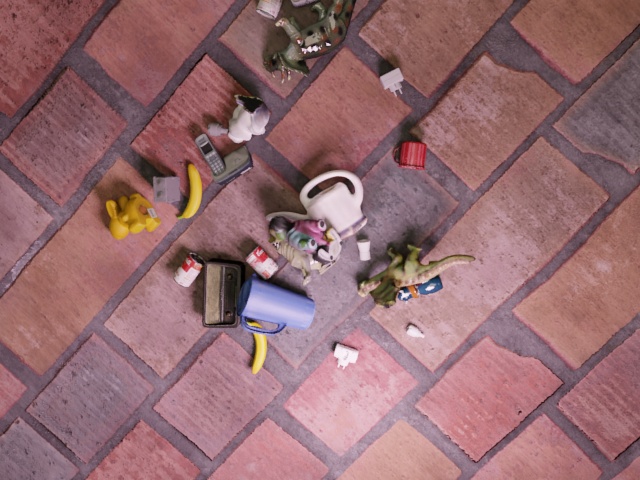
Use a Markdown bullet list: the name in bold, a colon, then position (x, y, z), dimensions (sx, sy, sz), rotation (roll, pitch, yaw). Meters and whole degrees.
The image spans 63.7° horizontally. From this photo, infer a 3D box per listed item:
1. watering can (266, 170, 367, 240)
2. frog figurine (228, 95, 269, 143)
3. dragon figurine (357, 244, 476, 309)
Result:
- **watering can**: position (0.005, -0.085, 1.692), dimensions (0.344, 0.105, 0.223), rotation (-31, 97, 22)
- **frog figurine**: position (-0.233, -0.382, 1.679), dimensions (0.138, 0.124, 0.155), rotation (36, 135, 20)
- **dragon figurine**: position (0.265, 0.130, 1.599), dimensions (0.247, 0.408, 0.121), rotation (-49, 112, -29)
